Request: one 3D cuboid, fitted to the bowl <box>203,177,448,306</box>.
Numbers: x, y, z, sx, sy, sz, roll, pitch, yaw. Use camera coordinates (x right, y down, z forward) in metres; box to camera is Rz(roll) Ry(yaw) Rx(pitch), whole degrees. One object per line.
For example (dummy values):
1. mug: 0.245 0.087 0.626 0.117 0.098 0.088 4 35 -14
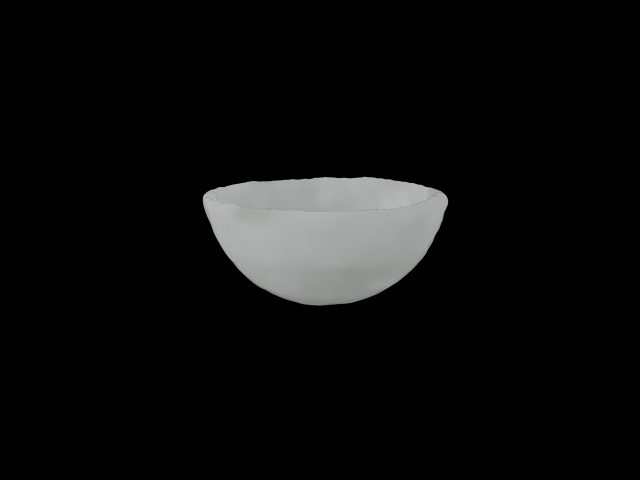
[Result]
1. bowl: 0.004 0.001 0.400 0.167 0.075 0.167 0 13 0
